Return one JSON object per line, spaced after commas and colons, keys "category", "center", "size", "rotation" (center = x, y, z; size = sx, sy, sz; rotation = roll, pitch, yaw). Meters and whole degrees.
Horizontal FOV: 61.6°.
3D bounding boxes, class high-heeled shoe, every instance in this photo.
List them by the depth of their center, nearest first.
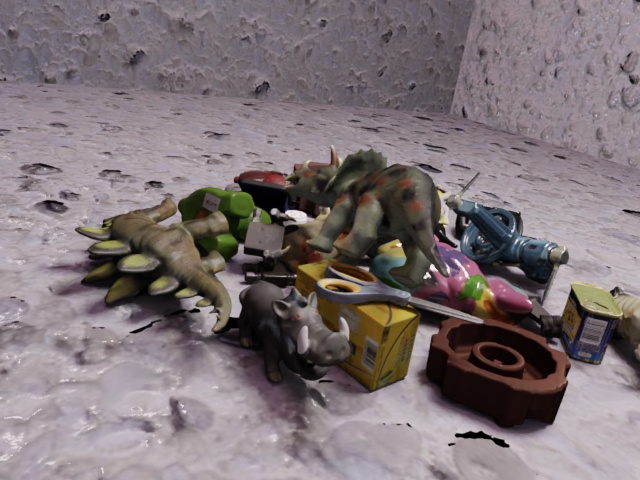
{"category": "high-heeled shoe", "center": [0.157, -0.011, 1.060], "size": [0.249, 0.086, 0.145], "rotation": [2, 18, -28]}

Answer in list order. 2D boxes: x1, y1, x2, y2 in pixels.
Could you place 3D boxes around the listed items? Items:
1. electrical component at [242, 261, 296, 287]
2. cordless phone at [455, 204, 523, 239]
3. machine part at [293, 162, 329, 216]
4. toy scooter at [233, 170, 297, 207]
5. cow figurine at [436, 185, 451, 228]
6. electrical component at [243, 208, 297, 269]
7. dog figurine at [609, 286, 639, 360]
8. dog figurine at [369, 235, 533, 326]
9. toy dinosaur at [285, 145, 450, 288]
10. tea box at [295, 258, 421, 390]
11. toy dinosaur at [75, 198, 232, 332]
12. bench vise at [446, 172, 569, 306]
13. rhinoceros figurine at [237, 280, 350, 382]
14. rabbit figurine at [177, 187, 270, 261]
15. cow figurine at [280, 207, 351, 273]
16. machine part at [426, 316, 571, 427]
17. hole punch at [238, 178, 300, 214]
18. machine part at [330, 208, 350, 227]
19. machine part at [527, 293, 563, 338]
{"category": "electrical component", "center": [-0.078, 0.054, 0.874], "size": [0.094, 0.021, 0.063], "rotation": [2, 21, -14]}
{"category": "cordless phone", "center": [0.387, -0.040, 1.249], "size": [0.147, 0.088, 0.184], "rotation": [11, 10, 8]}
{"category": "machine part", "center": [0.037, -0.116, 1.271], "size": [0.201, 0.087, 0.202], "rotation": [3, 23, -13]}
{"category": "toy scooter", "center": [-0.129, -0.123, 1.238], "size": [0.135, 0.075, 0.184], "rotation": [3, 19, -14]}
{"category": "cow figurine", "center": [0.257, -0.080, 1.185], "size": [0.068, 0.098, 0.167], "rotation": [11, -2, 11]}
{"category": "electrical component", "center": [-0.083, -0.006, 0.871], "size": [0.078, 0.045, 0.102], "rotation": [15, 59, -1]}
{"category": "dog figurine", "center": [0.511, 0.146, 0.786], "size": [0.172, 0.121, 0.190], "rotation": [46, 9, 5]}
{"category": "dog figurine", "center": [0.201, 0.081, 0.803], "size": [0.191, 0.108, 0.219], "rotation": [-8, 29, -37]}
{"category": "toy dinosaur", "center": [0.089, -0.047, 0.745], "size": [0.131, 0.192, 0.405], "rotation": [29, -8, -29]}
{"category": "tea box", "center": [0.039, 0.102, 0.694], "size": [0.068, 0.098, 0.170], "rotation": [-10, 29, -37]}
{"category": "toy dinosaur", "center": [-0.234, 0.025, 0.789], "size": [0.198, 0.104, 0.472], "rotation": [-21, 26, -40]}
{"category": "bench vise", "center": [0.331, -0.006, 0.994], "size": [0.240, 0.129, 0.224], "rotation": [37, 0, -26]}
{"category": "rhinoceros figurine", "center": [-0.033, 0.105, 0.641], "size": [0.073, 0.112, 0.191], "rotation": [-3, 16, -33]}
{"category": "rabbit figurine", "center": [-0.166, -0.030, 0.978], "size": [0.159, 0.121, 0.170], "rotation": [14, 2, 33]}
{"category": "cow figurine", "center": [-0.002, -0.003, 0.975], "size": [0.195, 0.085, 0.127], "rotation": [-14, 37, -44]}
{"category": "machine part", "center": [0.222, 0.159, 0.678], "size": [0.179, 0.056, 0.179], "rotation": [7, 20, -3]}
{"category": "hole punch", "center": [-0.117, -0.064, 1.101], "size": [0.142, 0.092, 0.115], "rotation": [7, -8, 2]}
{"category": "machine part", "center": [0.099, -0.066, 0.991], "size": [0.079, 0.079, 0.243], "rotation": [26, 23, 38]}
{"category": "machine part", "center": [0.335, 0.111, 0.855], "size": [0.084, 0.039, 0.139], "rotation": [16, 14, -11]}
